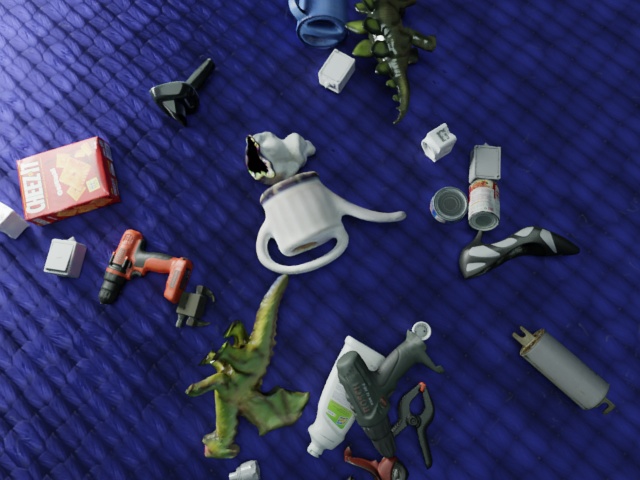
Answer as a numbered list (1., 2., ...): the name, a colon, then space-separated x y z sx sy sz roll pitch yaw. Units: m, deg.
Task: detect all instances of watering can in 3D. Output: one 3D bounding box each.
1. watering can: 0.004 -0.060 1.194 0.348 0.103 0.227 -25 77 -1

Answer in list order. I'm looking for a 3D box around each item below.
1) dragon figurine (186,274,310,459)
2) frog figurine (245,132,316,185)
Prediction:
1. dragon figurine: -0.130 0.301 1.132 0.242 0.122 0.412 42 83 -6
2. frog figurine: -0.098 -0.208 1.256 0.161 0.120 0.139 -26 64 -40
